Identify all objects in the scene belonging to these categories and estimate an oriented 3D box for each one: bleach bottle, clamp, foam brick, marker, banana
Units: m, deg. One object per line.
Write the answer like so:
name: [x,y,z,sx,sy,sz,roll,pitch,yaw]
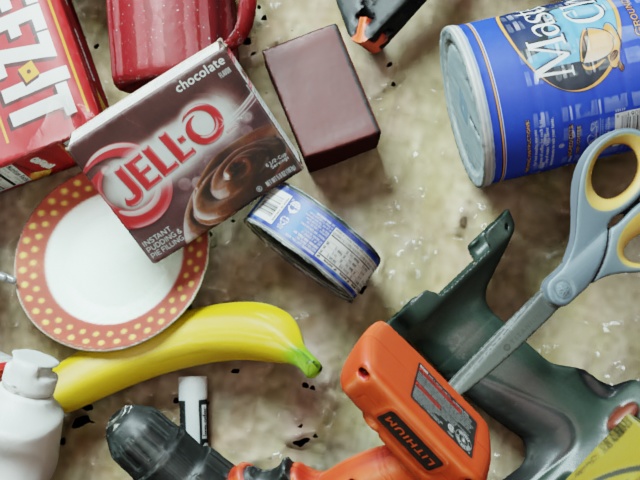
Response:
bleach bottle: [-0.201,0.187,0.618,0.068,0.102,0.251,18,97,-1]
clamp: [0.061,-0.228,0.696,0.165,0.036,0.210,5,86,28]
foam brick: [0.001,-0.090,0.693,0.051,0.053,0.078,-22,82,-2]
marker: [-0.080,0.148,0.683,0.020,0.020,0.121,-2,83,1]
banana: [-0.094,0.072,0.671,0.198,0.069,0.037,-12,112,12]

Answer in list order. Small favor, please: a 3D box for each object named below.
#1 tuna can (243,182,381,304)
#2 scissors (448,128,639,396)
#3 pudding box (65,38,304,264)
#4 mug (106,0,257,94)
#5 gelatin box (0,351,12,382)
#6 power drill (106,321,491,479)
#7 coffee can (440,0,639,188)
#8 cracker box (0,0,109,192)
tuna can: [-0.004,0.001,0.666,0.086,0.086,0.033,37,83,5]
scissors: [0.137,0.008,0.621,0.201,0.016,0.096,-28,94,-5]
pudding box: [-0.081,-0.053,0.641,0.113,0.039,0.090,-33,114,3]
mug: [-0.085,-0.139,0.676,0.117,0.093,0.081,-5,88,38]
gelatin box: [-0.236,0.075,0.668,0.089,0.073,0.030,24,86,3]
power drill: [-0.011,0.128,0.617,0.184,0.057,0.188,44,119,-12]
coffee can: [0.155,-0.098,0.665,0.140,0.103,0.103,-13,83,-1]
cracker box: [-0.259,-0.103,0.690,0.213,0.072,0.164,-20,84,-2]
